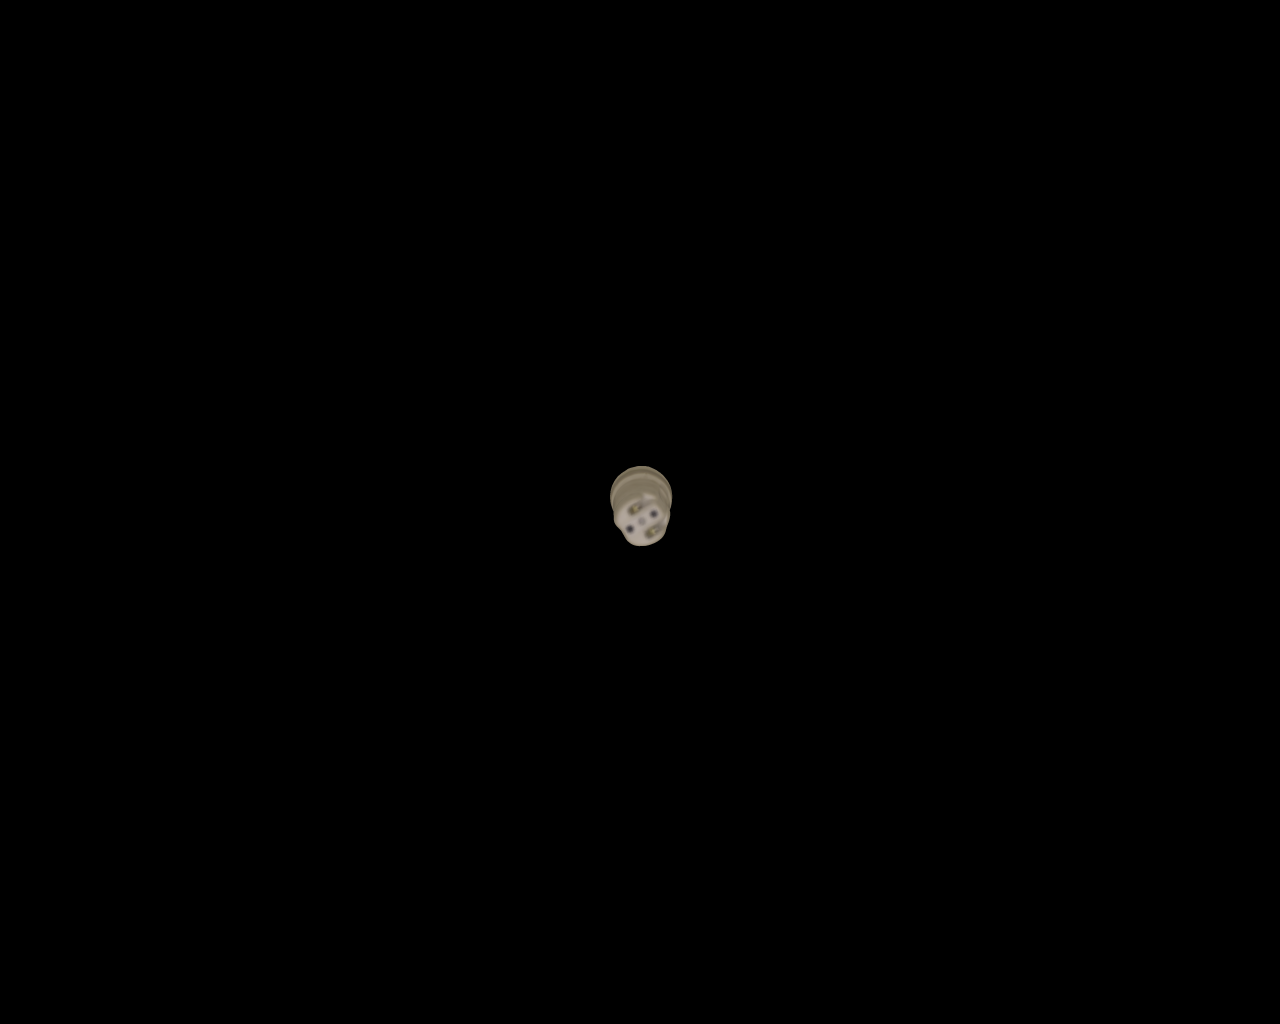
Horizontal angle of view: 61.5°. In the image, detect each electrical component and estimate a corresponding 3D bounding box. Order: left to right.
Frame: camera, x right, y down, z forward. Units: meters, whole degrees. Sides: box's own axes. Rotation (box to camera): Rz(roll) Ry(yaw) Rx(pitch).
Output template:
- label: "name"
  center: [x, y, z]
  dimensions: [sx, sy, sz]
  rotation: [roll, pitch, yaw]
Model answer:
- label: "electrical component"
  center: [0.001, -0.003, 0.650]
  dimensions: [0.040, 0.040, 0.046]
  rotation: [0, 23, 0]
